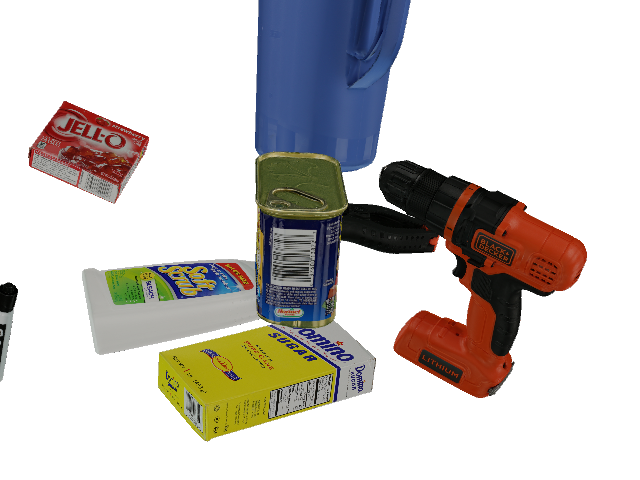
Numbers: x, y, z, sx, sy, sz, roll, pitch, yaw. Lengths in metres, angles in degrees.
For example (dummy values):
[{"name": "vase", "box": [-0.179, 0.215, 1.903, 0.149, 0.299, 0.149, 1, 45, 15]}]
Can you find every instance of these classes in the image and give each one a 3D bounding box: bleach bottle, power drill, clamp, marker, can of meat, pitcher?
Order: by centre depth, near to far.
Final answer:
[{"name": "can of meat", "box": [-0.015, -0.001, 0.701, 0.057, 0.084, 0.102, 2, 25, -5]}, {"name": "pitcher", "box": [0.012, -0.183, 0.903, 0.145, 0.243, 0.149, 9, 17, 11]}, {"name": "power drill", "box": [0.118, 0.035, 0.918, 0.185, 0.188, 0.057, 29, 45, 20]}, {"name": "marker", "box": [-0.312, 0.090, 1.041, 0.020, 0.121, 0.020, 14, 33, -9]}, {"name": "bleach bottle", "box": [-0.130, 0.058, 1.176, 0.250, 0.068, 0.103, -10, 36, -13]}, {"name": "clamp", "box": [0.035, -0.017, 1.211, 0.210, 0.036, 0.164, 14, 22, -5]}]

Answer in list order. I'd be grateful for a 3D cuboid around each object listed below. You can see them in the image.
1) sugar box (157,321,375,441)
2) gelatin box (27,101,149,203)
[{"name": "sugar box", "box": [-0.047, 0.118, 0.963, 0.175, 0.048, 0.093, -15, 33, -30]}, {"name": "gelatin box", "box": [-0.214, -0.083, 0.988, 0.089, 0.073, 0.030, 24, -44, -3]}]
